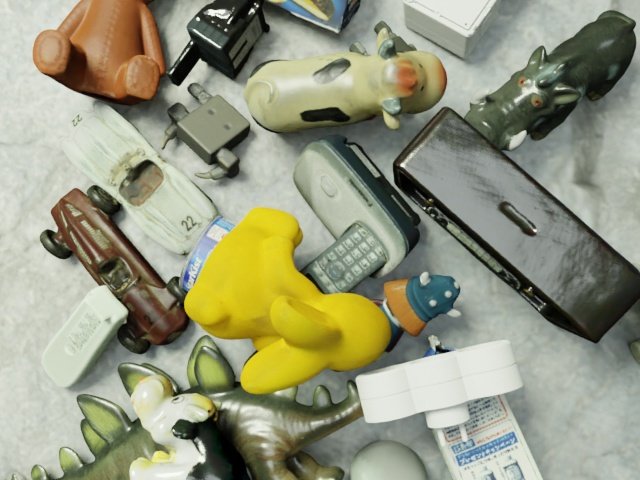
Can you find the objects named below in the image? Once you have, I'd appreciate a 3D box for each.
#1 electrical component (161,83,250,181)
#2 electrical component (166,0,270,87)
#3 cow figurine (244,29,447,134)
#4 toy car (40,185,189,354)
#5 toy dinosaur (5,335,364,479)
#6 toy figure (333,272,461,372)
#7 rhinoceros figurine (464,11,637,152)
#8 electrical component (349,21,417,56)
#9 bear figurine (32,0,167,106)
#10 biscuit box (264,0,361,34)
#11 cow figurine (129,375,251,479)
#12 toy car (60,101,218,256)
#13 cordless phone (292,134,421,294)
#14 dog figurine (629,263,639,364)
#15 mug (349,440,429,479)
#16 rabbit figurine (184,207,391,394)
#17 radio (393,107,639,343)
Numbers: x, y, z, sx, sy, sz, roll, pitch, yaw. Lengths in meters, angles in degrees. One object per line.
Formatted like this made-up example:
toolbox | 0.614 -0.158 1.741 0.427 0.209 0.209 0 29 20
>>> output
electrical component | -0.123 -0.113 0.582 0.102 0.045 0.078 37 62 3
electrical component | -0.107 -0.206 0.564 0.048 0.075 0.119 33 81 6
cow figurine | 0.022 -0.146 0.514 0.195 0.127 0.085 -2 103 14
toy car | -0.219 0.029 0.577 0.089 0.053 0.202 -41 86 5
toy dinosaur | -0.145 0.212 0.539 0.472 0.105 0.198 -24 80 7
toy figure | 0.068 0.076 0.537 0.154 0.064 0.058 -33 43 14
rhinoceros figurine | 0.223 -0.145 0.521 0.190 0.112 0.073 -34 87 -6
electrical component | 0.077 -0.186 0.579 0.063 0.021 0.094 -39 84 1
bear figurine | -0.206 -0.243 0.556 0.120 0.132 0.195 15 93 -18
biscuit box | -0.053 -0.293 0.565 0.203 0.059 0.063 24 53 5
cow figurine | -0.099 0.189 0.444 0.098 0.068 0.167 -15 84 3
toy car | -0.194 -0.067 0.577 0.202 0.056 0.073 43 91 5
cordless phone | -0.002 -0.002 0.554 0.184 0.089 0.146 -41 84 20
dog figurine | 0.382 0.047 0.472 0.191 0.172 0.121 -20 96 10
mug | 0.078 0.253 0.512 0.110 0.107 0.080 18 90 7
rabbit figurine | -0.019 0.059 0.473 0.173 0.162 0.121 25 105 4
radio | 0.173 -0.014 0.506 0.229 0.131 0.073 44 93 5
